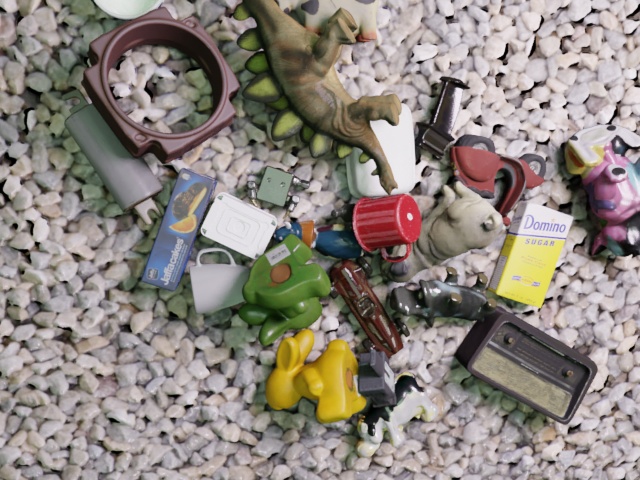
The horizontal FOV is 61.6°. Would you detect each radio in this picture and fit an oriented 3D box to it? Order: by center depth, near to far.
[{"bbox_3d":[0.382,0.225,0.989,0.229,0.073,0.131,29,94,-9],"label":"radio"}]

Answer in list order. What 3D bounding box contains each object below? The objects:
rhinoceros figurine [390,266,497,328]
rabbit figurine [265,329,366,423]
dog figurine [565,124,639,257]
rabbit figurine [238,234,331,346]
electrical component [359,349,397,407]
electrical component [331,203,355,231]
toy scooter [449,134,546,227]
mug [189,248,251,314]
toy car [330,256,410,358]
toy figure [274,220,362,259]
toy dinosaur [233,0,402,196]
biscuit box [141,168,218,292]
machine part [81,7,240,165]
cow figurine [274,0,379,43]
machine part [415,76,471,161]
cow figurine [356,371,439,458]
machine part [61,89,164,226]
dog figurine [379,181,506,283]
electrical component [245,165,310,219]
[{"bbox_3d":[0.216,0.105,0.949,0.190,0.112,0.073,6,54,-20],"label":"rhinoceros figurine"},{"bbox_3d":[-0.025,0.241,0.930,0.173,0.122,0.162,-18,87,26],"label":"rabbit figurine"},{"bbox_3d":[0.517,-0.074,0.958,0.108,0.192,0.219,-23,133,-5],"label":"dog figurine"},{"bbox_3d":[-0.049,0.105,0.892,0.159,0.121,0.170,-38,142,-11],"label":"rabbit figurine"},{"bbox_3d":[0.095,0.233,0.929,0.048,0.075,0.119,-14,140,22],"label":"electrical component"},{"bbox_3d":[0.062,-0.038,0.932,0.063,0.094,0.021,46,123,22],"label":"electrical component"},{"bbox_3d":[0.303,-0.100,0.940,0.184,0.075,0.135,15,90,-10],"label":"toy scooter"},{"bbox_3d":[-0.167,0.066,0.918,0.107,0.081,0.109,-6,96,-16],"label":"mug"},{"bbox_3d":[0.086,0.124,0.960,0.089,0.053,0.202,-32,98,-4],"label":"toy car"},{"bbox_3d":[-0.002,-0.001,0.933,0.155,0.058,0.064,10,90,-2],"label":"toy figure"},{"bbox_3d":[-0.024,-0.262,0.829,0.199,0.105,0.471,-30,98,23],"label":"toy dinosaur"},{"bbox_3d":[-0.236,-0.017,0.906,0.063,0.059,0.202,20,95,-8],"label":"biscuit box"},{"bbox_3d":[-0.243,-0.237,0.836,0.201,0.087,0.201,-37,98,-21],"label":"machine part"},{"bbox_3d":[-0.001,-0.392,0.872,0.195,0.085,0.127,4,103,-4],"label":"cow figurine"},{"bbox_3d":[0.211,-0.214,0.928,0.084,0.039,0.138,22,89,-35],"label":"machine part"},{"bbox_3d":[0.122,0.318,0.978,0.167,0.068,0.098,-35,94,-4],"label":"cow figurine"},{"bbox_3d":[-0.333,-0.134,0.874,0.079,0.079,0.243,-32,97,-1],"label":"machine part"},{"bbox_3d":[0.198,0.010,0.900,0.190,0.172,0.121,-44,94,-4],"label":"dog figurine"},{"bbox_3d":[-0.076,-0.084,0.921,0.102,0.045,0.078,24,96,-8],"label":"electrical component"}]
